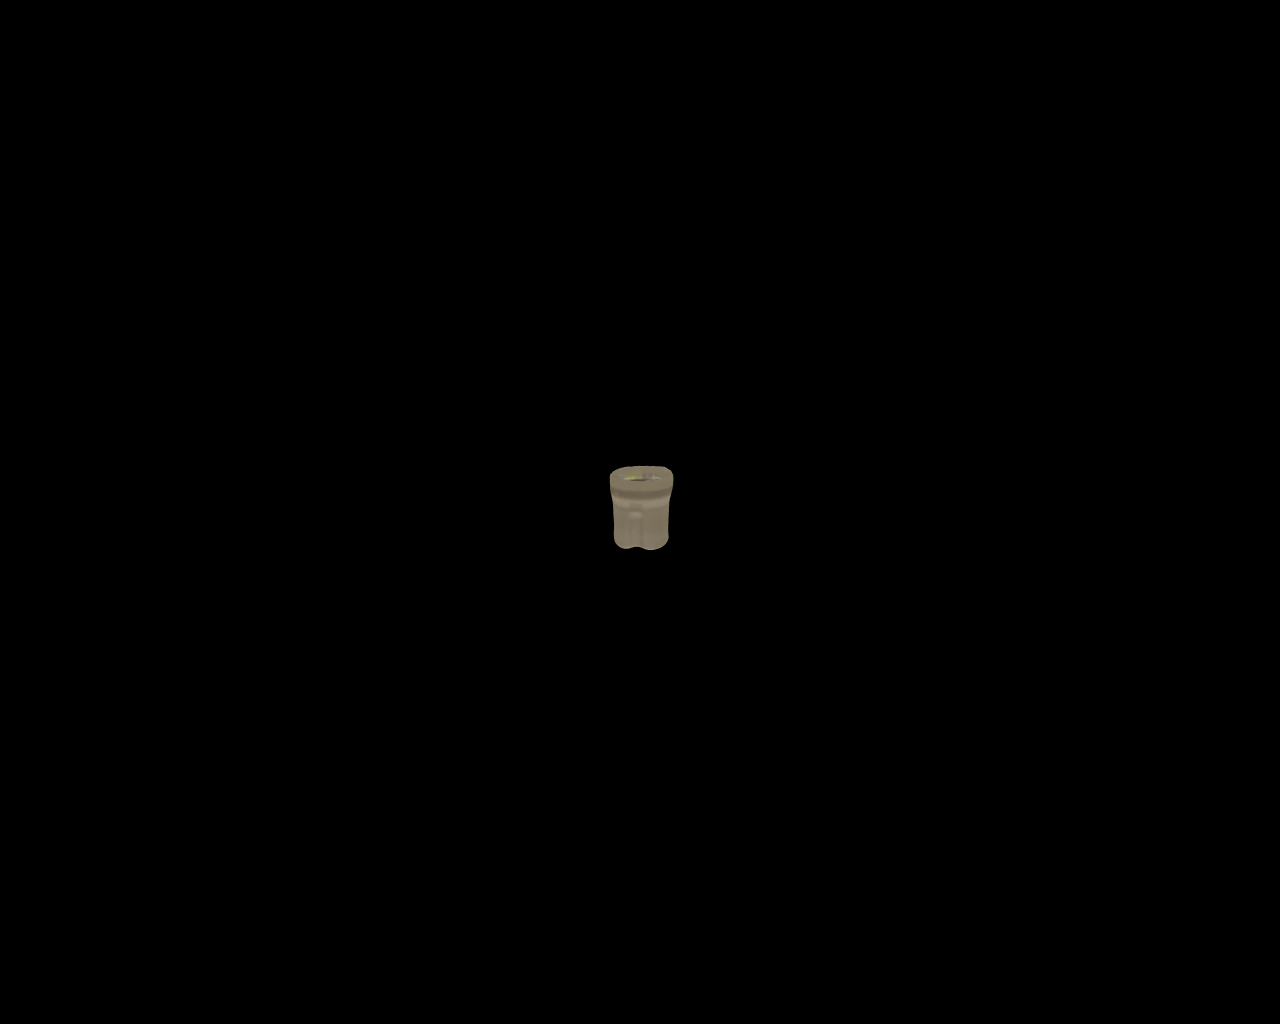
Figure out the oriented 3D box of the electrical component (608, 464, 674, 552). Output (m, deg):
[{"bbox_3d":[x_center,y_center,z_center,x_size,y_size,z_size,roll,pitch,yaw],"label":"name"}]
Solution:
[{"bbox_3d":[0.001,-0.003,0.650,0.040,0.046,0.040,0,15,0],"label":"electrical component"}]
